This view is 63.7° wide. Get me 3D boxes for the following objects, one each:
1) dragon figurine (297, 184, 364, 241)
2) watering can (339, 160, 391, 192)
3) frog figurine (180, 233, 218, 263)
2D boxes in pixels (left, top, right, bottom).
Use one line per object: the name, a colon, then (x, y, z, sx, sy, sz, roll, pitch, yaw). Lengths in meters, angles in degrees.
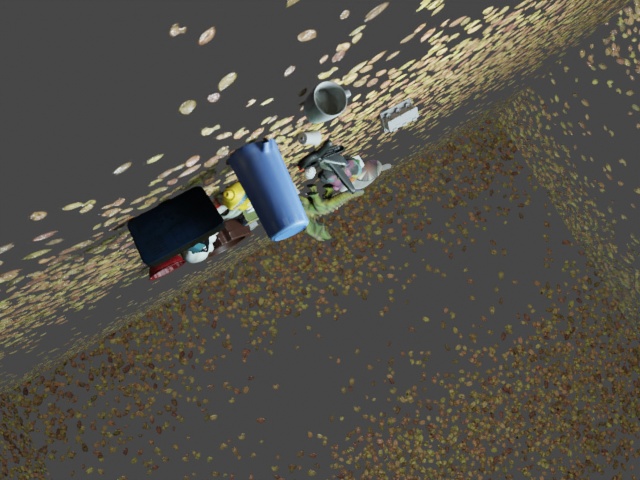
dragon figurine: (0.007, -0.112, 2.232, 0.410, 0.239, 0.124, 5, -155, 28)
watering can: (0.247, -0.339, 2.585, 0.351, 0.104, 0.222, -29, 176, -19)
frog figurine: (-0.428, 0.013, 1.864, 0.158, 0.124, 0.136, -19, 159, 17)
